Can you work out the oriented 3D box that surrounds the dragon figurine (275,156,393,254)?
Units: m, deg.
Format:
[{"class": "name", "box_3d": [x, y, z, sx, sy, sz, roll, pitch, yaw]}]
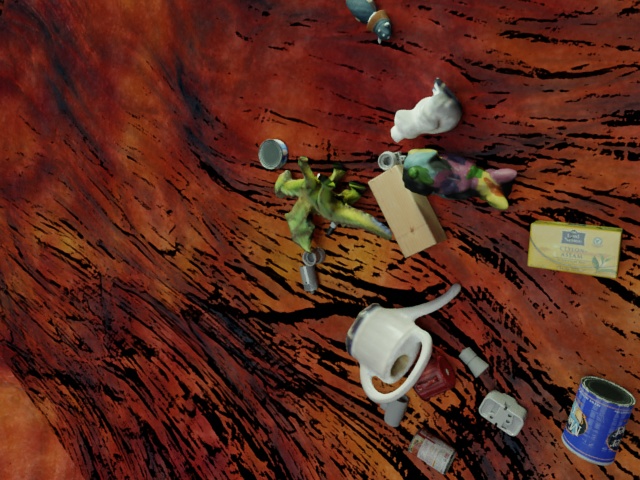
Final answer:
[{"class": "dragon figurine", "box_3d": [0.004, -0.069, 1.370, 0.123, 0.238, 0.417, -7, 48, -43]}]

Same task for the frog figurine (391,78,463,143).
[{"class": "frog figurine", "box_3d": [0.242, -0.273, 1.177, 0.122, 0.158, 0.139, 41, 9, -10]}]

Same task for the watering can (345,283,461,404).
[{"class": "watering can", "box_3d": [0.195, 0.228, 1.285, 0.226, 0.349, 0.102, 26, -8, 45]}]
